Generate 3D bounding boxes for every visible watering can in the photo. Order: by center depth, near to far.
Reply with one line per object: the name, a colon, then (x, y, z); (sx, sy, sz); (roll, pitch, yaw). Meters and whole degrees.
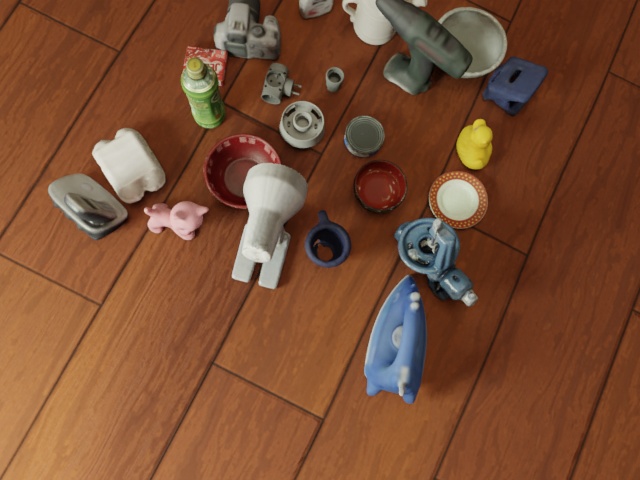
watering can: (0.140, -0.517, 1.228); (0.173, 0.194, 0.101); (-23, 81, -8)

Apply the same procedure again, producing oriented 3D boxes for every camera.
camera: (-0.153, -0.479, 1.246); (0.143, 0.101, 0.137); (6, 78, -3)

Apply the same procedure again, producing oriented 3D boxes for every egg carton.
egg carton: (-0.391, -0.154, 1.179); (0.107, 0.069, 0.150); (-34, 83, -10)

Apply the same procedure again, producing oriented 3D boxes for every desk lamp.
desk lamp: (-0.101, -0.023, 1.103); (0.118, 0.213, 0.203); (13, 78, -1)

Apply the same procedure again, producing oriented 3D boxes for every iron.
iron: (0.166, 0.185, 1.119); (0.118, 0.141, 0.258); (12, 78, -2)

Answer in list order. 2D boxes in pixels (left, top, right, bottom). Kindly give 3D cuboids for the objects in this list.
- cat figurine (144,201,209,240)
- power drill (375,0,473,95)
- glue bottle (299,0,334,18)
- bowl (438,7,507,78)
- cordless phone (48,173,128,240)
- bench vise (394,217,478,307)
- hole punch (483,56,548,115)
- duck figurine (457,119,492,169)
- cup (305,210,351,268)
cat figurine: (-0.286, -0.046, 1.142); (0.128, 0.117, 0.067); (11, 78, -2)
power drill: (0.200, -0.400, 1.203); (0.229, 0.208, 0.076); (32, 78, 2)
glue bottle: (-0.004, -0.546, 1.234); (0.078, 0.173, 0.037); (-25, 81, -8)
bowl: (0.327, -0.431, 1.287); (0.167, 0.074, 0.167); (1, 79, -4)
cordless phone: (-0.461, -0.079, 1.100); (0.147, 0.185, 0.094); (38, 79, 4)
bench vise: (0.247, 0.028, 1.116); (0.207, 0.219, 0.121); (34, 78, 3)
hole punch: (0.432, -0.349, 1.271); (0.101, 0.091, 0.109); (37, 79, 3)
duck figurine: (0.344, -0.211, 1.239); (0.077, 0.086, 0.104); (0, 79, -4)
cup: (0.011, 0.004, 1.166); (0.092, 0.095, 0.118); (-10, 80, -6)
